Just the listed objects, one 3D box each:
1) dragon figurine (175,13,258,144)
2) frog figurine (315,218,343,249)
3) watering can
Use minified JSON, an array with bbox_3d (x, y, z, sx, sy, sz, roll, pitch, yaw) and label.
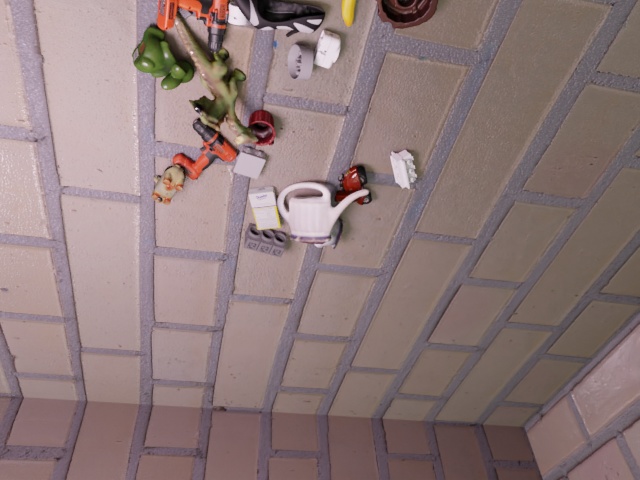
[{"bbox_3d":[-0.311,-0.431,1.473,0.121,0.249,0.403,-23,133,23],"label":"dragon figurine"},{"bbox_3d":[0.003,-0.041,1.950,0.159,0.123,0.136,15,98,-6],"label":"frog figurine"},{"bbox_3d":[0.006,-0.092,1.833,0.348,0.105,0.222,4,102,21],"label":"watering can"}]
